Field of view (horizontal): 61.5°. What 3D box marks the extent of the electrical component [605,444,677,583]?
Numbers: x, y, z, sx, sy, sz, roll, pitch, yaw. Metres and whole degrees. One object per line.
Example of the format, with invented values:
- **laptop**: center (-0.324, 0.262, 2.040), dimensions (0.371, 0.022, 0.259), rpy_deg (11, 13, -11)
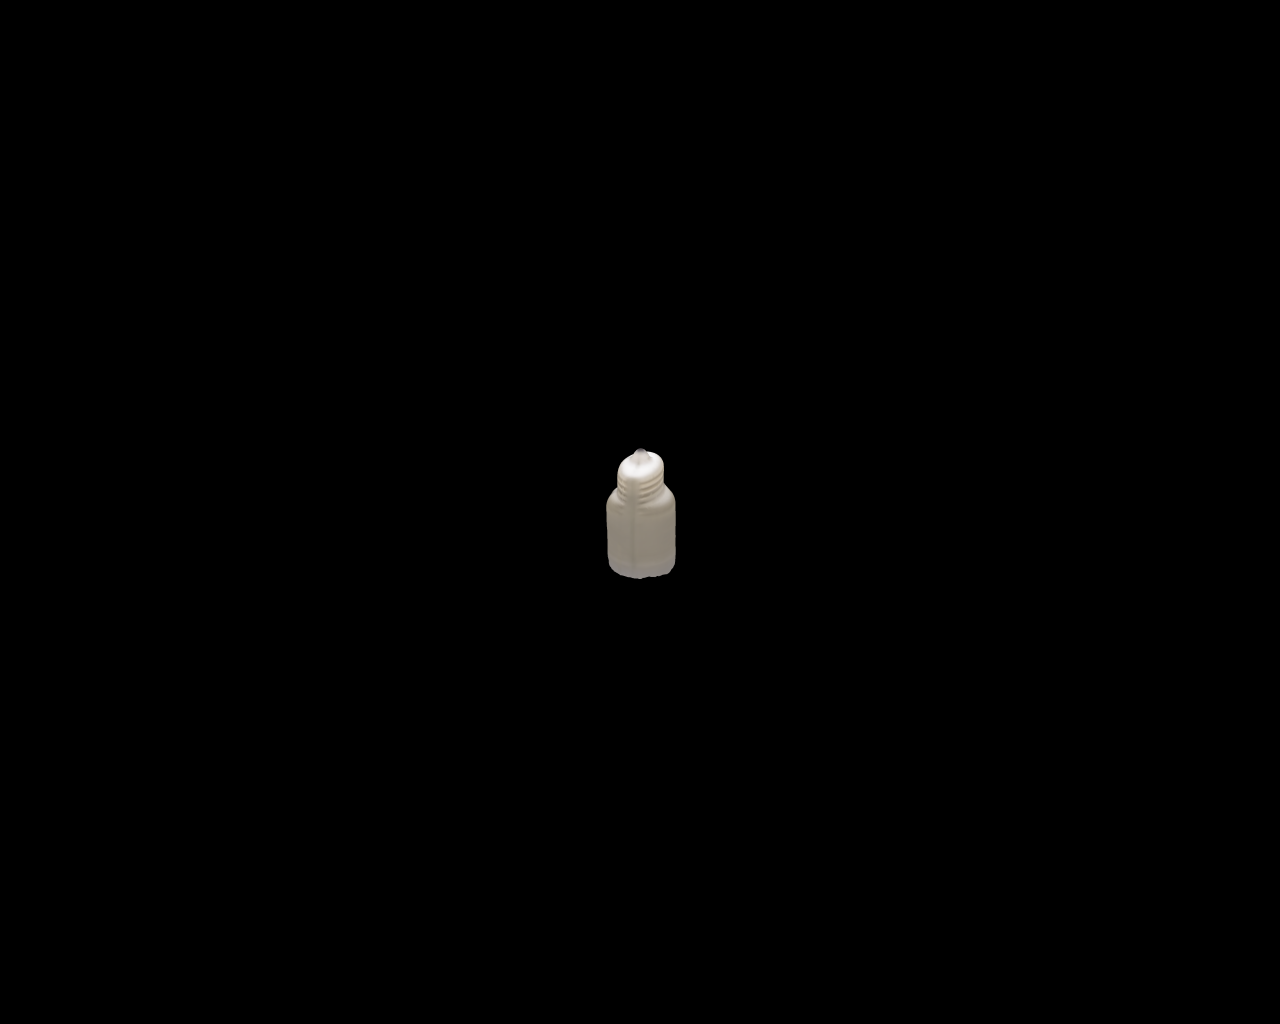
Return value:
- **electrical component**: center (0.001, -0.003, 0.650), dimensions (0.043, 0.080, 0.043), rpy_deg (0, 27, 0)
